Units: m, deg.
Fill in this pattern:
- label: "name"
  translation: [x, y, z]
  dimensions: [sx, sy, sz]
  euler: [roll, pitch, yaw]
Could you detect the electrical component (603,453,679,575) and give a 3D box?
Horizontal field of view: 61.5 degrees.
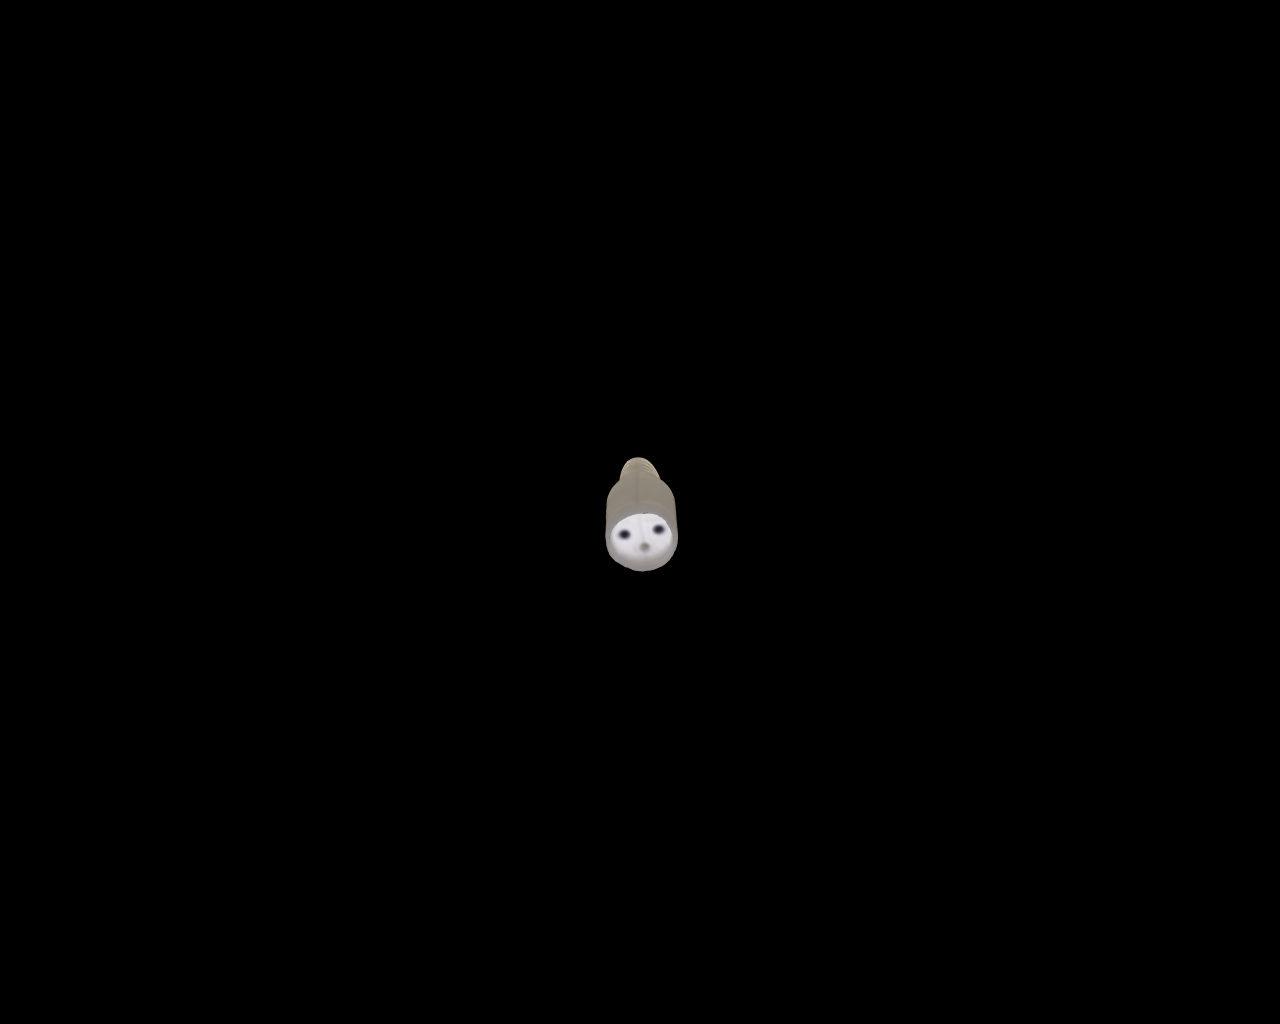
- label: "electrical component"
  translation: [0.001, -0.003, 0.650]
  dimensions: [0.043, 0.043, 0.081]
  euler: [0, 31, 0]
